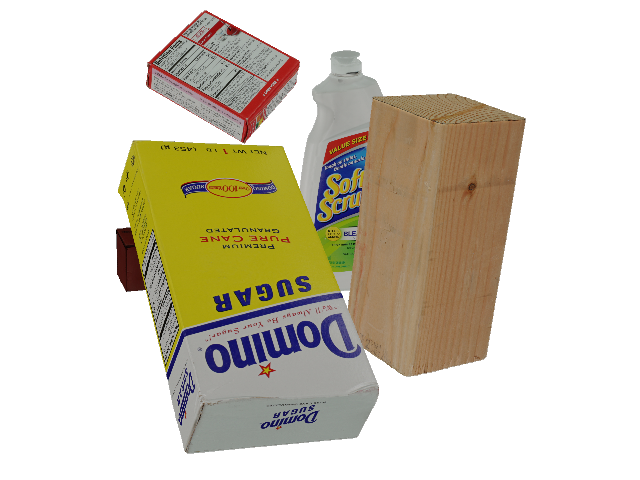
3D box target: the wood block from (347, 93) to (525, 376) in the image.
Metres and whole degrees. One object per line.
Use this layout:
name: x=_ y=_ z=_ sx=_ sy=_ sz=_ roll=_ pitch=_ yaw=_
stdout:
wood block: x=0.090 y=-0.007 z=0.864 sx=0.090 sy=0.206 sz=0.090 roll=-7 pitch=24 yaw=-34

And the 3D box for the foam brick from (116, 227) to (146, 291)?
foam brick: x=-0.168 y=0.016 z=1.103 sx=0.078 sy=0.051 sz=0.053 roll=-6 pitch=22 yaw=-20

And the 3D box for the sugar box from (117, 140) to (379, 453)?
sugar box: x=-0.041 y=0.022 z=0.552 sx=0.093 sy=0.048 sz=0.176 roll=-1 pitch=45 yaw=-25

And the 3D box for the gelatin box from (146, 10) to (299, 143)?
gelatin box: x=-0.072 y=-0.122 z=0.785 sx=0.089 sy=0.073 sz=0.030 roll=30 pitch=-34 yaw=11

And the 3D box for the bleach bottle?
bleach bottle: x=0.019 y=-0.072 z=1.115 sx=0.102 sy=0.251 sz=0.068 roll=-3 pitch=25 yaw=-3
